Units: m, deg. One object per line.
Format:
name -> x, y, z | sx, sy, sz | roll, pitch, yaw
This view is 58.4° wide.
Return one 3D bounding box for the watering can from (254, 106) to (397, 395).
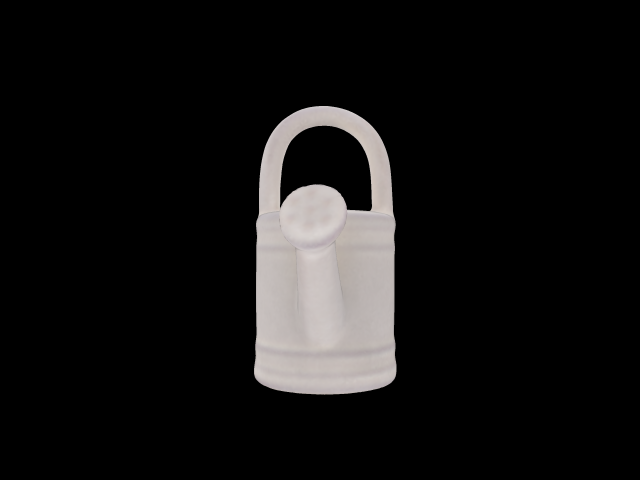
watering can -> 0.006, 0.001, 0.400 | 0.101, 0.194, 0.172 | 0, 0, -17
